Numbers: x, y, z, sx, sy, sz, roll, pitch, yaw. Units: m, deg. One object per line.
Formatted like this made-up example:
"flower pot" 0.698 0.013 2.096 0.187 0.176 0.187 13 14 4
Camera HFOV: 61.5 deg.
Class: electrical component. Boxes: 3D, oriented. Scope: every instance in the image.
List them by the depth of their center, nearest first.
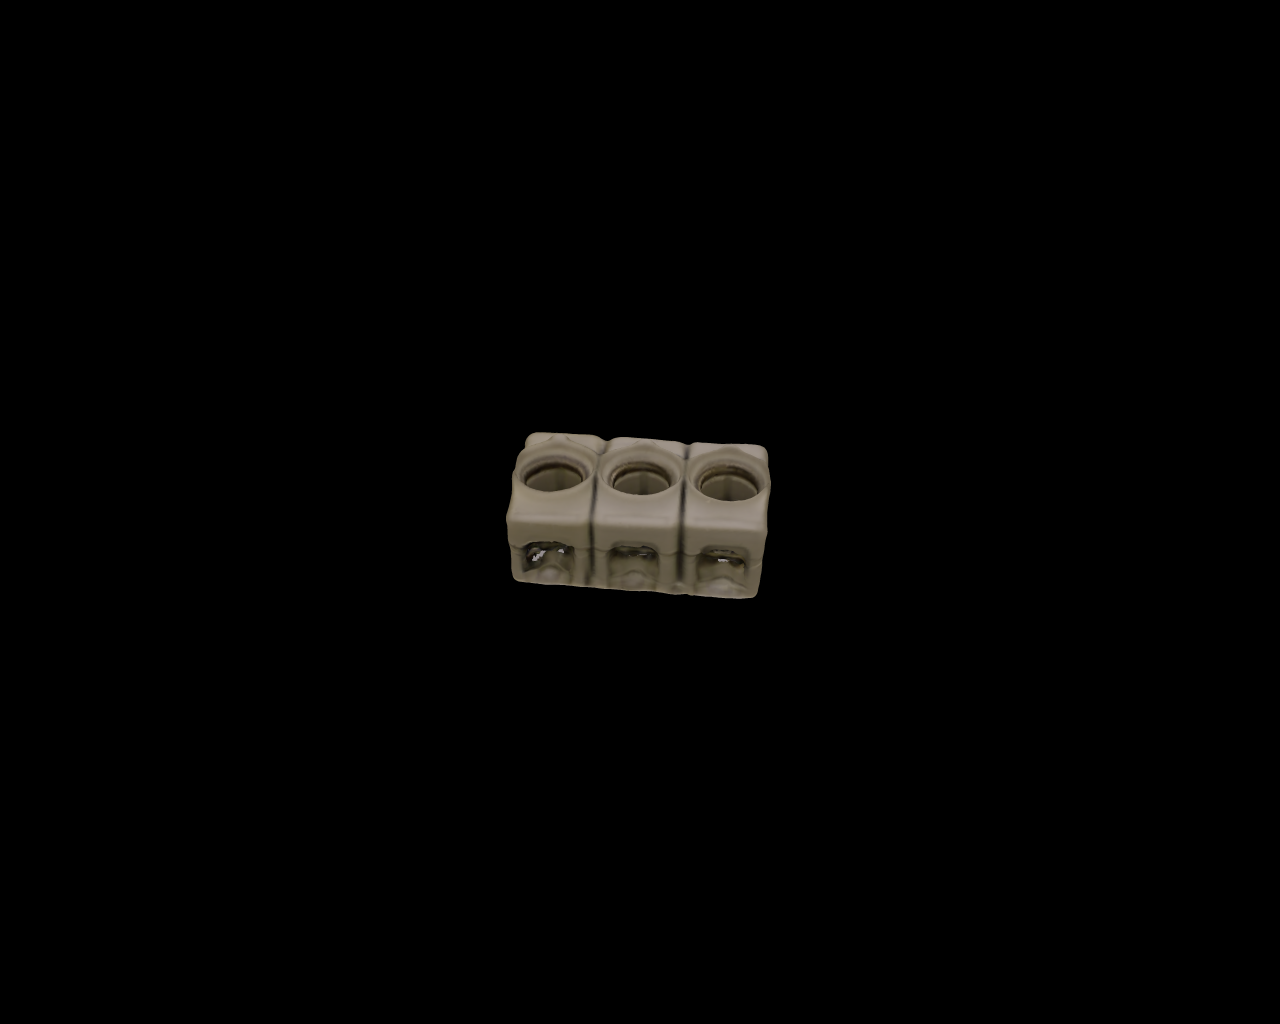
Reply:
"electrical component" 0.001 -0.003 0.650 0.150 0.061 0.090 4 40 4
